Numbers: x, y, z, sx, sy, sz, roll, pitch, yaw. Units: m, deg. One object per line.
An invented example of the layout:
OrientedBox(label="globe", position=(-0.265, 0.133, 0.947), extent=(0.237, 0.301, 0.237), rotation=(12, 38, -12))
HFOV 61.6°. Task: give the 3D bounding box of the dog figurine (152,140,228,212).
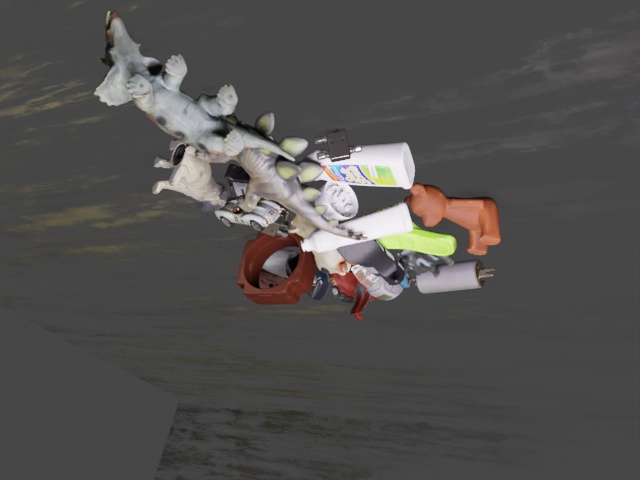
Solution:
OrientedBox(label="dog figurine", position=(-0.273, -0.148, 1.263), extent=(0.190, 0.121, 0.172), rotation=(20, 155, -41))

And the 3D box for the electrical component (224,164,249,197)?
OrientedBox(label="electrical component", position=(-0.179, -0.128, 1.290), extent=(0.075, 0.048, 0.119), rotation=(9, 148, 7))

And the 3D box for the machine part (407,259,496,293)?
OrientedBox(label="machine part", position=(0.350, 0.099, 1.445), extent=(0.243, 0.079, 0.079), rotation=(-11, 142, 35))

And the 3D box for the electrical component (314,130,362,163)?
OrientedBox(label="electrical component", position=(0.037, -0.191, 1.085), extent=(0.094, 0.063, 0.021), rotation=(-9, 165, 9))

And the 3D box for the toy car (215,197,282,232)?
OrientedBox(label="toy car", position=(-0.178, -0.068, 1.326), extent=(0.202, 0.073, 0.056), rotation=(8, 135, 42))

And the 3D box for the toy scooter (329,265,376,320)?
OrientedBox(label="toy scooter", position=(0.095, 0.157, 1.582), extent=(0.183, 0.135, 0.075), rotation=(31, 146, -27))

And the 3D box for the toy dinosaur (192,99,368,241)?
OrientedBox(label="toy dinosaur", position=(-0.100, -0.138, 1.133), extent=(0.471, 0.105, 0.198), rotation=(42, 138, -16))

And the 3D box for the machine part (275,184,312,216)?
OrientedBox(label="machine part", position=(-0.072, -0.102, 1.305), extent=(0.084, 0.039, 0.139), rotation=(19, 148, -22))

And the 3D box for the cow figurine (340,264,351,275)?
OrientedBox(label="cow figurine", position=(0.049, 0.038, 1.462), extent=(0.098, 0.068, 0.167), rotation=(21, 146, 2))

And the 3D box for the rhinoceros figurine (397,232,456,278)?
OrientedBox(label="rhinoceros figurine", position=(0.266, 0.047, 1.391), extent=(0.112, 0.073, 0.190), rotation=(22, 148, -18))

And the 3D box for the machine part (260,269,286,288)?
OrientedBox(label="machine part", position=(-0.154, 0.121, 1.696), extent=(0.179, 0.056, 0.179), rotation=(11, 151, 6))

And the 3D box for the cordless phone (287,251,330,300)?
OrientedBox(label="cordless phone", position=(-0.007, 0.115, 1.548), extent=(0.089, 0.147, 0.184), rotation=(-31, 148, 4))

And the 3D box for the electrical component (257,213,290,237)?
OrientedBox(label="electrical component", position=(-0.125, -0.050, 1.402), extent=(0.102, 0.045, 0.078), rotation=(15, 147, -6))

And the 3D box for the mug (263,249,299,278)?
OrientedBox(label="mug", position=(-0.120, 0.066, 1.577), extent=(0.107, 0.081, 0.109), rotation=(12, 161, 24))

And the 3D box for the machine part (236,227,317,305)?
OrientedBox(label="machine part", position=(-0.112, 0.072, 1.449), extent=(0.201, 0.201, 0.087), rotation=(-5, 150, 27))

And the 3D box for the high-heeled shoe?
OrientedBox(label="high-heeled shoe", position=(0.117, 0.029, 1.345), extent=(0.248, 0.086, 0.145), rotation=(42, -171, -7))

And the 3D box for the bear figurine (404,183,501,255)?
OrientedBox(label="bear figurine", position=(0.282, -0.051, 1.168), extent=(0.196, 0.132, 0.120), rotation=(8, 161, -4))

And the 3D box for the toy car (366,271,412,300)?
OrientedBox(label="toy car", position=(0.179, 0.118, 1.517), extent=(0.161, 0.103, 0.109), rotation=(32, 146, -27))

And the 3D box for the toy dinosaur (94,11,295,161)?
OrientedBox(label="toy dinosaur", position=(-0.250, -0.238, 1.005), extent=(0.404, 0.131, 0.192), rotation=(36, 166, -24))

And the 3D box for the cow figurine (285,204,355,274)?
OrientedBox(label="cow figurine", position=(-0.003, -0.004, 1.356), extent=(0.127, 0.085, 0.194), rotation=(-14, 110, 37))
